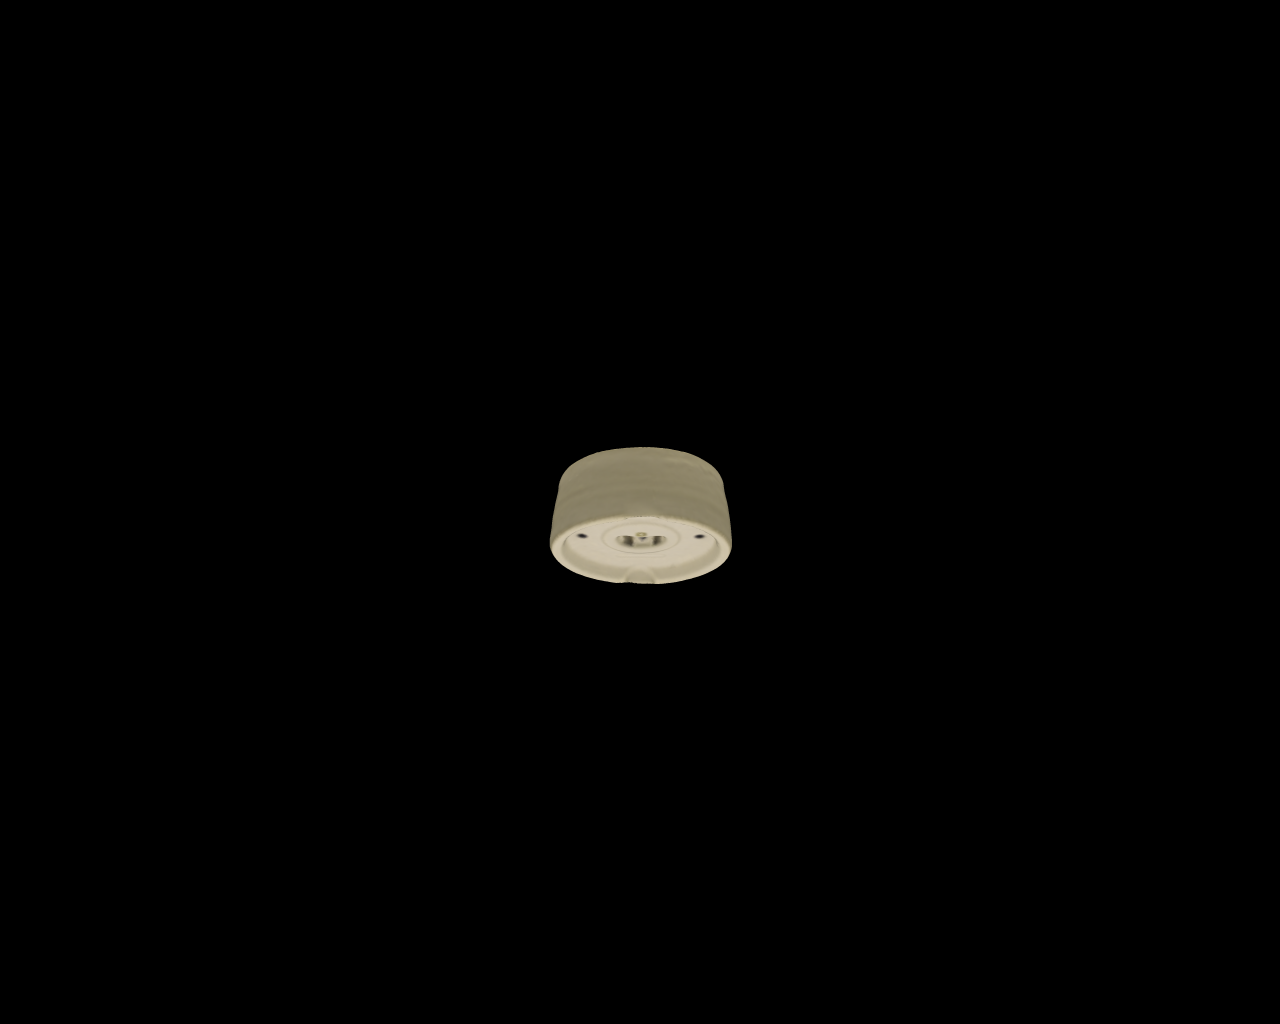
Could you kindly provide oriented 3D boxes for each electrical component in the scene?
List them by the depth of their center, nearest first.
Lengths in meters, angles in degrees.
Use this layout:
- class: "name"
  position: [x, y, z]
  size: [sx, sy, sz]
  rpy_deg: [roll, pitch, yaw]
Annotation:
- class: "electrical component"
  position: [0.001, -0.003, 0.650]
  size: [0.108, 0.060, 0.108]
  rpy_deg: [0, -24, 0]
